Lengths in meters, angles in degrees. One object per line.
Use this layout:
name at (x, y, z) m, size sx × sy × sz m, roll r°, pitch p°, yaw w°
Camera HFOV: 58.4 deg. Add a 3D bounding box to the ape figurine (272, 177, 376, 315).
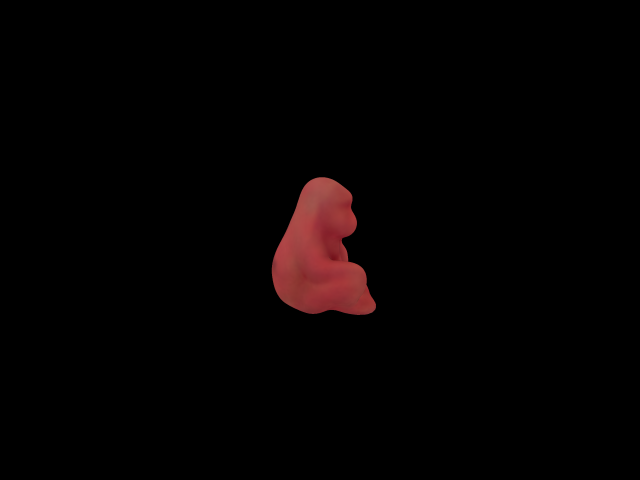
ape figurine at (0.004, 0.001, 0.400) m, size 0.076 × 0.092 × 0.078 m, roll 4°, pitch 28°, yaw 7°
